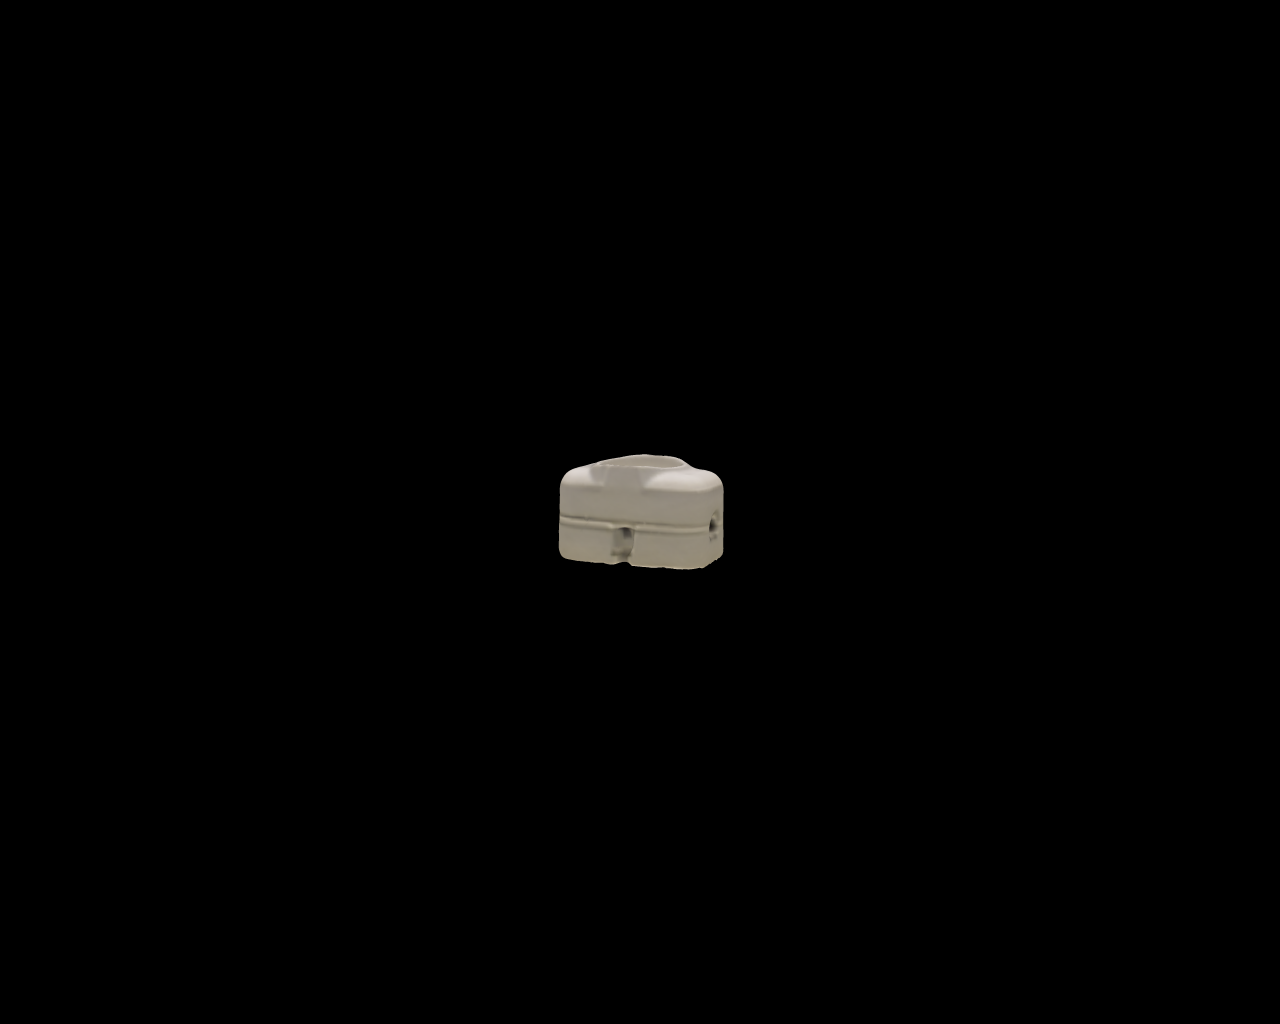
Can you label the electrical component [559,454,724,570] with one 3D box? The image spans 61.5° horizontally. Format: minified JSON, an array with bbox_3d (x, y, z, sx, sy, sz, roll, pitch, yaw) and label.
[{"bbox_3d":[0.001,-0.003,0.650,0.095,0.059,0.054,5,12,24],"label":"electrical component"}]
